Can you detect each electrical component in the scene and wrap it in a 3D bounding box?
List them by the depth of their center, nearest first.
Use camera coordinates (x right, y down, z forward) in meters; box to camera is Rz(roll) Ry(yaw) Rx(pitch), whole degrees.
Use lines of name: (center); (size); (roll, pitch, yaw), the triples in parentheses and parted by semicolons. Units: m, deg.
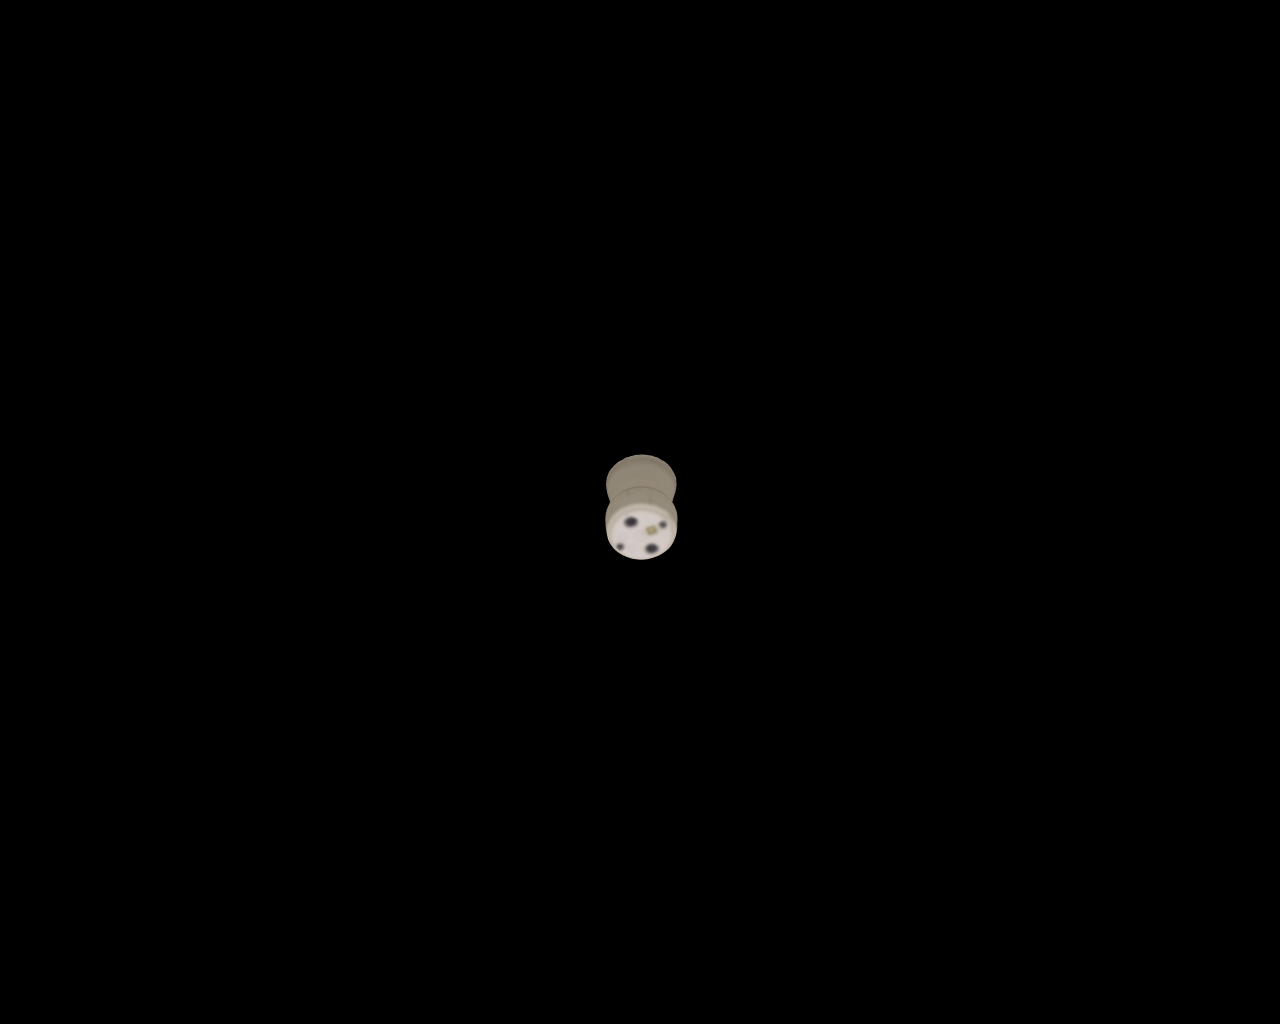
electrical component: (0.001, -0.003, 0.650); (0.045, 0.044, 0.055); (0, 36, 0)
